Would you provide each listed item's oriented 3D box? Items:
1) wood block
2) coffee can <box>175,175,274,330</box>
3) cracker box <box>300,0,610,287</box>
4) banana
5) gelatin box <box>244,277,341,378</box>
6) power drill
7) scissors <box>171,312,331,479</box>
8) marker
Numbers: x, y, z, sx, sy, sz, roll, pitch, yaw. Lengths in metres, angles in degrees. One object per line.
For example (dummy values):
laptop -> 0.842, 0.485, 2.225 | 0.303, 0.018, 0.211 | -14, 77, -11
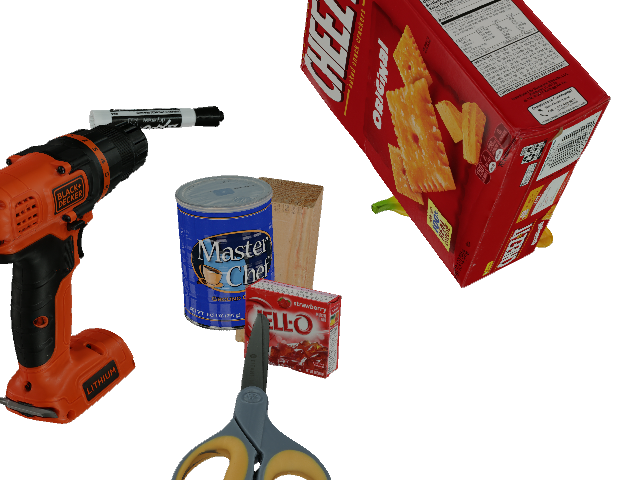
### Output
wood block -> -0.056, 0.030, 1.424 | 0.090, 0.206, 0.090 | 9, 23, 5
coffee can -> -0.101, 0.012, 1.151 | 0.103, 0.140, 0.103 | -1, 22, 0
cracker box -> 0.070, -0.100, 0.682 | 0.072, 0.214, 0.164 | -26, -26, -20
banana -> 0.157, -0.027, 1.135 | 0.198, 0.037, 0.069 | 10, 39, 25
gelatin box -> -0.027, 0.080, 0.977 | 0.089, 0.073, 0.030 | 11, 19, 25
power drill -> -0.176, 0.019, 0.756 | 0.057, 0.188, 0.184 | 8, 24, 24
scissors -> -0.024, 0.105, 0.622 | 0.096, 0.016, 0.201 | 12, 31, 12
marker -> -0.144, -0.108, 0.949 | 0.120, 0.020, 0.020 | -6, 2, -25
